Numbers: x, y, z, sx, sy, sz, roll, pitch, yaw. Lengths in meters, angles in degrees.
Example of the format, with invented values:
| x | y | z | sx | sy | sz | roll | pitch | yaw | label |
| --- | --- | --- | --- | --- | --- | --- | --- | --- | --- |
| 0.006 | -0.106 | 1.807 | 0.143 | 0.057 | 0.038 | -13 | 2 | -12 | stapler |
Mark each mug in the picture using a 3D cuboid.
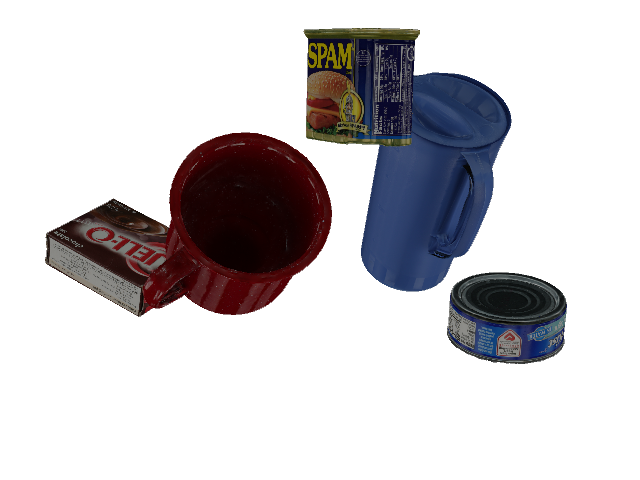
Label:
| x | y | z | sx | sy | sz | roll | pitch | yaw | label |
| --- | --- | --- | --- | --- | --- | --- | --- | --- | --- |
| -0.056 | 0.002 | 0.631 | 0.117 | 0.093 | 0.082 | -40 | -7 | -25 | mug |

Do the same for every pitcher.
| x | y | z | sx | sy | sz | roll | pitch | yaw | label |
| --- | --- | --- | --- | --- | --- | --- | --- | --- | --- |
| 0.121 | -0.051 | 1.191 | 0.145 | 0.243 | 0.149 | 23 | 44 | 12 | pitcher |

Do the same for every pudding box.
| x | y | z | sx | sy | sz | roll | pitch | yaw | label |
| --- | --- | --- | --- | --- | --- | --- | --- | --- | --- |
| -0.173 | 0.013 | 0.950 | 0.114 | 0.039 | 0.089 | 24 | 33 | 22 | pudding box |

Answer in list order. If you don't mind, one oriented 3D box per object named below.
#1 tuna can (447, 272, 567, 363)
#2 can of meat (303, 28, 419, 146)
| x | y | z | sx | sy | sz | roll | pitch | yaw | label |
| --- | --- | --- | --- | --- | --- | --- | --- | --- | --- |
| 0.136 | 0.055 | 0.781 | 0.086 | 0.034 | 0.086 | 0 | 23 | 0 | tuna can |
| 0.028 | -0.116 | 0.801 | 0.057 | 0.084 | 0.102 | -4 | 11 | -28 | can of meat |
